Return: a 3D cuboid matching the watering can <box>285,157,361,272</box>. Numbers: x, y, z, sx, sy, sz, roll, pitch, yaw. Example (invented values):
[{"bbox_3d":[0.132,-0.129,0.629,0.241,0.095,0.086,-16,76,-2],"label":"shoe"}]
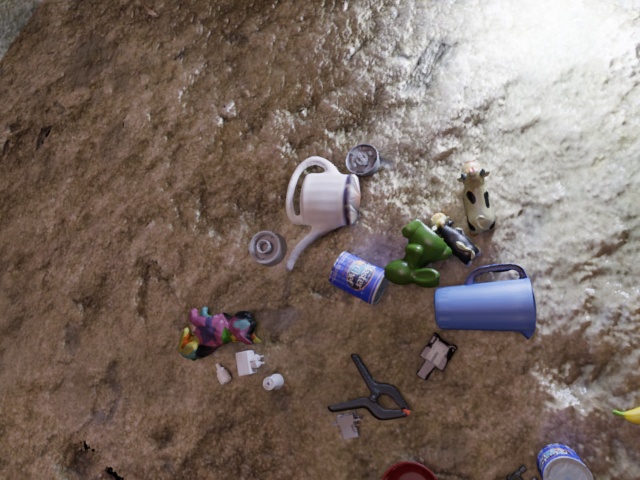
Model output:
[{"bbox_3d":[0.005,-0.075,1.496,0.224,0.351,0.103,1,-12,17],"label":"watering can"}]
